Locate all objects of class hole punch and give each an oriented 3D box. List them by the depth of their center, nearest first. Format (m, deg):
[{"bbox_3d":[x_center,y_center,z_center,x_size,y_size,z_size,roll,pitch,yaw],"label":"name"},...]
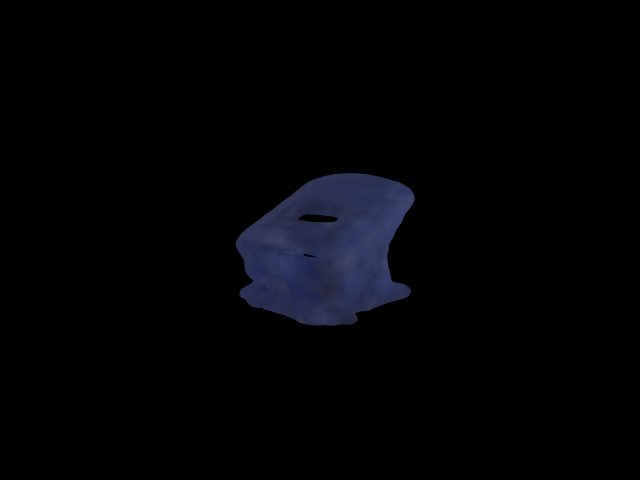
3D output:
[{"bbox_3d":[0.004,0.001,0.400,0.108,0.091,0.101,10,15,42],"label":"hole punch"}]
